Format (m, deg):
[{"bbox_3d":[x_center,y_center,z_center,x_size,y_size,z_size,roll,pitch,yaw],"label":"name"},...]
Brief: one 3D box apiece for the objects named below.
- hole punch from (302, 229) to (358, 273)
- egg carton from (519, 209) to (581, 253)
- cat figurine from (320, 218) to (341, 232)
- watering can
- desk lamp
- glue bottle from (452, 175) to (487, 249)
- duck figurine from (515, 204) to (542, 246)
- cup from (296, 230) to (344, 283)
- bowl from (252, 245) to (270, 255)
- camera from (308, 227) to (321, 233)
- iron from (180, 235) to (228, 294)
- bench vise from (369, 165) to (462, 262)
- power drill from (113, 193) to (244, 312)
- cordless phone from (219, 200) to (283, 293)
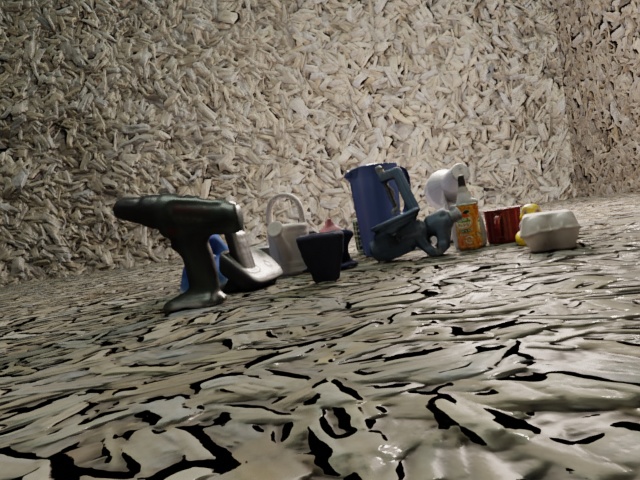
[{"bbox_3d":[0.017,0.025,1.295,0.109,0.091,0.100,-10,3,-35],"label":"hole punch"},{"bbox_3d":[0.438,-0.019,1.100,0.107,0.069,0.151,-8,3,19],"label":"egg carton"},{"bbox_3d":[0.013,0.005,1.458,0.128,0.118,0.067,-10,3,-35],"label":"cat figurine"},{"bbox_3d":[-0.076,-0.016,1.353,0.101,0.194,0.173,-9,3,-7],"label":"watering can"},{"bbox_3d":[0.388,-0.107,1.637,0.118,0.213,0.203,-9,3,-9],"label":"desk lamp"},{"bbox_3d":[0.345,-0.068,1.353,0.078,0.173,0.037,-7,3,24],"label":"glue bottle"},{"bbox_3d":[0.456,-0.035,1.229,0.077,0.086,0.105,-8,3,19],"label":"duck figurine"},{"bbox_3d":[0.006,0.033,1.104,0.091,0.095,0.118,-8,2,1],"label":"cup"},{"bbox_3d":[-0.175,0.055,1.453,0.167,0.075,0.167,-8,2,1],"label":"bowl"},{"bbox_3d":[-0.026,0.012,1.652,0.143,0.101,0.136,-9,3,-21],"label":"camera"},{"bbox_3d":[-0.246,0.042,1.216,0.118,0.141,0.258,-8,2,2],"label":"iron"},{"bbox_3d":[0.204,-0.068,1.293,0.207,0.220,0.121,-9,3,0],"label":"bench vise"},{"bbox_3d":[-0.243,0.016,1.012,0.229,0.208,0.076,-8,3,4],"label":"power drill"},{"bbox_3d":[-0.150,0.007,1.178,0.094,0.185,0.148,-8,3,19],"label":"cordless phone"}]
